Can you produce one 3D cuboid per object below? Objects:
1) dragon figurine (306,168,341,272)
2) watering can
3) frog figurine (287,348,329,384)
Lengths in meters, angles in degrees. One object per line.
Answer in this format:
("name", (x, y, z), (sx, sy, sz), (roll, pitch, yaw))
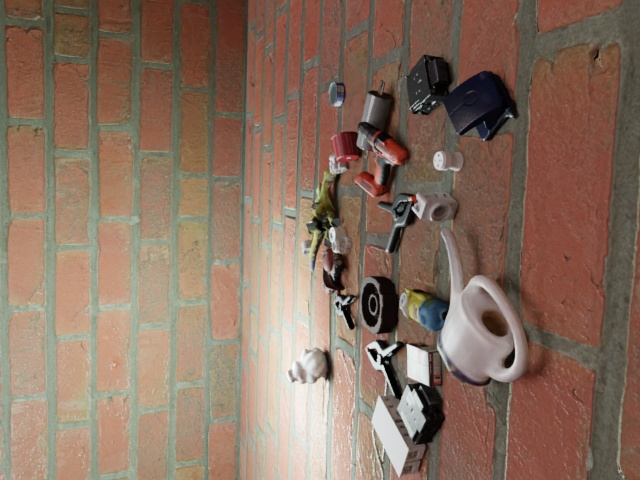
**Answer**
("dragon figurine", (0.006, -0.100, 1.983), (0.249, 0.122, 0.401), (-88, 14, -52))
("watering can", (0.316, 0.155, 1.087), (0.355, 0.104, 0.219), (-112, 29, -44))
("frog figurine", (-0.049, 0.488, 1.989), (0.120, 0.159, 0.140), (125, 140, -55))
